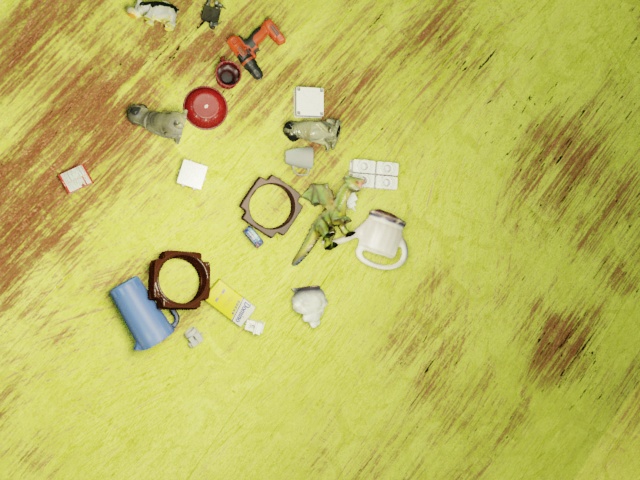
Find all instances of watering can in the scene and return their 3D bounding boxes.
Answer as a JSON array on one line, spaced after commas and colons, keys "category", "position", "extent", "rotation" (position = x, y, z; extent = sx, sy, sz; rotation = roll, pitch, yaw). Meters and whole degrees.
[{"category": "watering can", "position": [0.195, -0.016, 2.003], "extent": [0.347, 0.104, 0.225], "rotation": [20, 86, -11]}]

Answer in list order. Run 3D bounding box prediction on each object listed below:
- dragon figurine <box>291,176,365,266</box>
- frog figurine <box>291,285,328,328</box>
[{"category": "dragon figurine", "position": [0.006, -0.097, 1.933], "extent": [0.406, 0.121, 0.247], "rotation": [-33, 64, 22]}, {"category": "frog figurine", "position": [-0.037, 0.254, 1.944], "extent": [0.138, 0.121, 0.160], "rotation": [-4, 82, -33]}]
